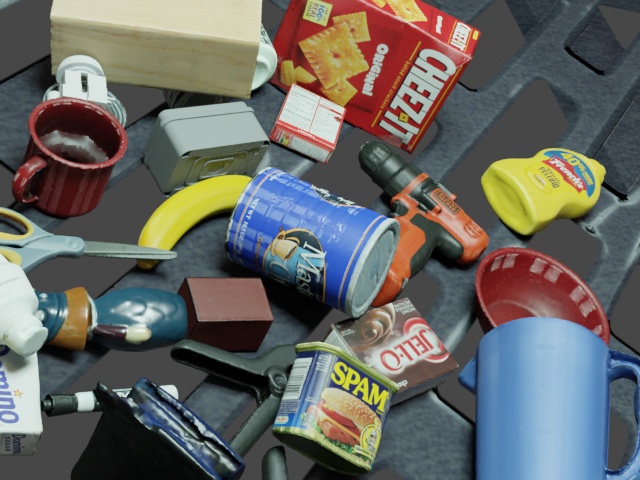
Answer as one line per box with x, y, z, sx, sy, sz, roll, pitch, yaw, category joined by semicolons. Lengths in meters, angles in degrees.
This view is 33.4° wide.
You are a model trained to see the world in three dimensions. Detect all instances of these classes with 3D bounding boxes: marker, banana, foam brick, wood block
-0.176;0.135;0.895;0.120;0.020;0.020;2;49;-38;marker
-0.115;-0.027;1.078;0.197;0.037;0.070;-21;63;-40;banana
-0.091;0.069;0.990;0.078;0.053;0.051;2;49;-28;foam brick
-0.168;-0.217;1.106;0.206;0.090;0.091;6;54;-8;wood block

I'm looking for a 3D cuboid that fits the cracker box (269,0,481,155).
0.054;-0.218;1.258;0.213;0.164;0.072;27;44;-3;cracker box

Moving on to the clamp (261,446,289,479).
-0.008;0.278;0.849;0.164;0.036;0.209;29;42;2;clamp

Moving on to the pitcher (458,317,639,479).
0.212;0.199;0.974;0.145;0.149;0.242;26;46;-14;pitcher

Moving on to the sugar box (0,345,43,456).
-0.309;0.119;0.828;0.176;0.048;0.093;3;49;-25;sugar box

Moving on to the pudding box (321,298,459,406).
0.068;0.113;1.046;0.113;0.039;0.090;-17;60;-39;pudding box

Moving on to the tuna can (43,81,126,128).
-0.245;-0.123;1.099;0.086;0.034;0.086;15;45;-16;tuna can

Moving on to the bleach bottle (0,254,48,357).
-0.326;0.017;0.868;0.251;0.068;0.102;34;39;19;bleach bottle

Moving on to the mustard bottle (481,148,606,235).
0.293;-0.068;1.328;0.191;0.058;0.096;-16;60;-39;mustard bottle

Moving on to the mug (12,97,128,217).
-0.246;-0.070;1.013;0.093;0.082;0.117;38;43;8;mug

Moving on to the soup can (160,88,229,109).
-0.149;-0.186;1.187;0.068;0.069;0.102;-6;54;-33;soup can

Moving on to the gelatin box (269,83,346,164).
-0.013;-0.136;1.242;0.073;0.030;0.089;24;40;-7;gelatin box

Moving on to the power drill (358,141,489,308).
0.076;-0.020;1.162;0.184;0.057;0.187;42;44;13;power drill

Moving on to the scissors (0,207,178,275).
-0.237;0.019;0.969;0.201;0.016;0.096;17;49;-5;scissors

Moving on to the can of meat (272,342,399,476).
0.012;0.150;0.935;0.102;0.058;0.084;35;61;-31;can of meat

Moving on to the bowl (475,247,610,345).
0.227;0.086;1.148;0.162;0.055;0.162;15;45;-16;bowl

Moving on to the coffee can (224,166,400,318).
-0.007;0.001;1.037;0.140;0.103;0.102;24;40;17;coffee can

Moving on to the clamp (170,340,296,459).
-0.045;0.144;0.957;0.171;0.039;0.120;1;63;-31;clamp
